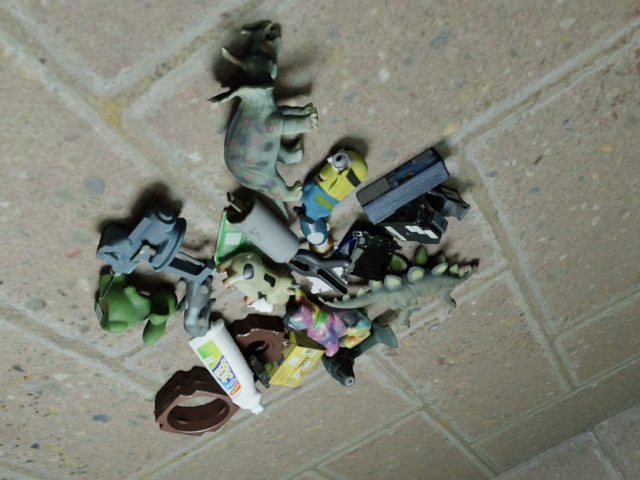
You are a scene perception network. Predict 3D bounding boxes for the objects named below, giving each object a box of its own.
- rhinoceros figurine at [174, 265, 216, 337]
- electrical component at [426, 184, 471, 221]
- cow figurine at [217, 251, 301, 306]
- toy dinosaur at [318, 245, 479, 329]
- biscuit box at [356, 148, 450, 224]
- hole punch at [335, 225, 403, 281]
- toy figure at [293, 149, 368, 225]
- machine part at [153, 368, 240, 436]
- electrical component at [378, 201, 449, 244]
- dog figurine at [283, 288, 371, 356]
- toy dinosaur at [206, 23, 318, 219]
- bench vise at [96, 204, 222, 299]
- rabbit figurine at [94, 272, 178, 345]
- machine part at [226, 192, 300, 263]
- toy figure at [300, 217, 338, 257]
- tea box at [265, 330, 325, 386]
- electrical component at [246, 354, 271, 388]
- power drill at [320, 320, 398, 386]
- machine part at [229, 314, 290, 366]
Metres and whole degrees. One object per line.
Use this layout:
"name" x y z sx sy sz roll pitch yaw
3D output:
"rhinoceros figurine" -0.282 0.144 1.231 0.073 0.112 0.190 9 116 0
"electrical component" 0.281 -0.091 1.237 0.119 0.075 0.047 9 126 -31
"cow figurine" -0.131 0.090 1.235 0.127 0.086 0.194 -31 138 9
"toy dinosaur" 0.221 0.123 1.397 0.471 0.105 0.198 -19 127 -16
"biscuit box" 0.183 -0.119 1.187 0.203 0.059 0.062 -30 132 9
"hole punch" 0.110 0.022 1.278 0.142 0.092 0.115 18 108 -22
"toy figure" 0.022 -0.112 1.123 0.180 0.082 0.089 -51 147 16
"machine part" -0.342 0.452 1.498 0.201 0.087 0.201 26 118 -34
"electrical component" 0.221 -0.038 1.229 0.134 0.058 0.114 2 157 43
"dog figurine" 0.013 0.193 1.380 0.192 0.109 0.219 -28 131 8
"toy dinosaur" -0.114 -0.177 0.995 0.192 0.131 0.404 6 133 -9
"bench vise" -0.322 0.034 1.104 0.240 0.129 0.223 29 116 -30
"rabbit figurine" -0.385 0.142 1.175 0.170 0.159 0.121 -3 123 -38
"machine part" -0.117 -0.023 1.132 0.079 0.079 0.243 -33 137 11
"toy figure" -0.004 -0.005 1.228 0.064 0.058 0.154 10 144 30
"tea box" -0.072 0.329 1.496 0.098 0.068 0.169 18 124 -32
"electrical component" -0.169 0.344 1.403 0.045 0.078 0.102 -32 145 -20
"power drill" 0.107 0.306 1.455 0.207 0.232 0.086 -32 106 -16
"machine part" -0.168 0.270 1.417 0.179 0.056 0.179 -9 133 -10
